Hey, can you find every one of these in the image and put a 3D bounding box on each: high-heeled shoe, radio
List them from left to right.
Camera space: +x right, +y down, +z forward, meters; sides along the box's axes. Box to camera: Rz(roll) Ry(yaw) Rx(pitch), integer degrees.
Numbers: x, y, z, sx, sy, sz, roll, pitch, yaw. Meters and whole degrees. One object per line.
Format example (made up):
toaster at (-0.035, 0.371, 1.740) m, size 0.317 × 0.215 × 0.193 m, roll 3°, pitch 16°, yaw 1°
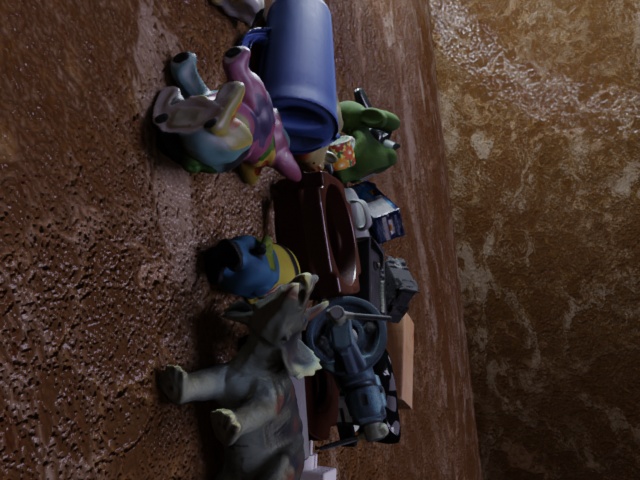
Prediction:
radio at (0.093, 0.111, 1.135) m, size 0.131 × 0.073 × 0.229 m, roll 41°, pitch 48°, yaw -60°
high-heeled shoe at (0.131, 0.334, 1.137) m, size 0.248 × 0.086 × 0.145 m, roll 72°, pitch 25°, yaw -52°

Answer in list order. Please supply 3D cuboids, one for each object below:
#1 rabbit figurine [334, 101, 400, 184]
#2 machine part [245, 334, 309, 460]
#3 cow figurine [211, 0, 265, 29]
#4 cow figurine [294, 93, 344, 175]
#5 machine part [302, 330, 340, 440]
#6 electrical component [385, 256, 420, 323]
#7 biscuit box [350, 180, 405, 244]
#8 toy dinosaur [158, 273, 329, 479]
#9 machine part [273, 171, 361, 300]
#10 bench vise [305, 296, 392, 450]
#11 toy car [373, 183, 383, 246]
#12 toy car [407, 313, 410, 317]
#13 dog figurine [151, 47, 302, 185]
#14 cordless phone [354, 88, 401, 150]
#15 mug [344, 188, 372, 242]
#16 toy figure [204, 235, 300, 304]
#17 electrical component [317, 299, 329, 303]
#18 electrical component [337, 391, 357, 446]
rabbit figurine at (0.083, -0.220, 1.133) m, size 0.121 × 0.159 × 0.170 m, roll -15°, pitch 83°, yaw -58°
machine part at (-0.058, 0.210, 0.726) m, size 0.079 × 0.079 × 0.243 m, roll 6°, pitch 80°, yaw -68°
cow figurine at (-0.111, -0.397, 0.767) m, size 0.098 × 0.068 × 0.167 m, roll 19°, pitch 69°, yaw -72°
cow figurine at (-0.009, -0.189, 0.955) m, size 0.127 × 0.086 × 0.195 m, roll 68°, pitch 25°, yaw -22°
machine part at (-0.017, 0.231, 0.854) m, size 0.179 × 0.056 × 0.179 m, roll -6°, pitch 90°, yaw -67°
electrical component at (0.158, 0.121, 1.222) m, size 0.058 × 0.134 × 0.115 m, roll 13°, pitch 33°, yaw -25°
biscuit box at (0.110, -0.062, 1.124) m, size 0.203 × 0.059 × 0.062 m, roll -121°, pitch -167°, yaw -64°
toy dinosaur at (-0.067, 0.227, 0.620) m, size 0.192 × 0.131 × 0.404 m, roll -16°, pitch 109°, yaw -54°
machine part at (-0.002, -0.003, 0.887) m, size 0.201 × 0.087 × 0.201 m, roll 14°, pitch 67°, yaw -74°
bench vise at (0.042, 0.167, 0.764) m, size 0.240 × 0.129 × 0.224 m, roll 73°, pitch 12°, yaw -60°
toy car at (0.120, -0.057, 1.279) m, size 0.202 × 0.053 × 0.089 m, roll -73°, pitch 143°, yaw -51°
toy car at (0.193, 0.237, 1.384) m, size 0.073 × 0.056 × 0.202 m, roll 55°, pitch 33°, yaw -40°
dog figurine at (-0.100, -0.120, 0.674) m, size 0.219 × 0.109 × 0.191 m, roll 59°, pitch 32°, yaw -52°
cordless phone at (0.122, -0.292, 1.341) m, size 0.184 × 0.089 × 0.146 m, roll 68°, pitch 25°, yaw -9°
mug at (0.054, -0.050, 1.052) m, size 0.081 × 0.109 × 0.107 m, roll -9°, pitch 80°, yaw -32°
toy figure at (-0.081, 0.036, 0.711) m, size 0.180 × 0.082 × 0.089 m, roll 32°, pitch 57°, yaw -61°
electrical component at (0.022, 0.126, 1.001) m, size 0.078 × 0.045 × 0.102 m, roll -115°, pitch -175°, yaw -53°
electrical component at (0.049, 0.309, 0.972) m, size 0.048 × 0.075 × 0.119 m, roll -40°, pitch 117°, yaw -64°
